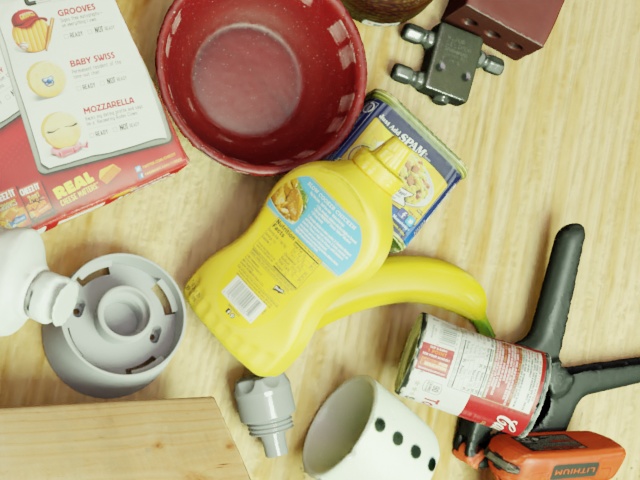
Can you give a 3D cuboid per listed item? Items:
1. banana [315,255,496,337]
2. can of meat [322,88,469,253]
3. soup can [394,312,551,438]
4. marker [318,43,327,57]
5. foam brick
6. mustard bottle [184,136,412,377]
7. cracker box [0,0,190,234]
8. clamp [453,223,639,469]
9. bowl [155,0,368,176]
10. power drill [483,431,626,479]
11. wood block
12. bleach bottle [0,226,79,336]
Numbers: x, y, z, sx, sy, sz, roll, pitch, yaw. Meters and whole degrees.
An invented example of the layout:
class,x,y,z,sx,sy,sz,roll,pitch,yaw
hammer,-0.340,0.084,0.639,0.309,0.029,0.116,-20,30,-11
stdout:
class,x,y,z,sx,sy,sz,roll,pitch,yaw
banana,0.054,0.046,0.837,0.197,0.037,0.069,2,86,-18
can of meat,0.051,-0.052,0.833,0.102,0.057,0.084,42,78,-10
soup can,0.115,0.101,0.808,0.102,0.068,0.068,19,81,0
marker,-0.012,-0.198,0.842,0.020,0.020,0.121,-22,94,-18
foam brick,0.150,-0.190,0.876,0.078,0.053,0.051,25,79,-13
mustard bottle,-0.005,0.001,0.769,0.192,0.058,0.096,-48,69,9
cracker box,-0.211,-0.115,0.746,0.164,0.072,0.214,-26,94,-18
clamp,0.184,0.099,0.873,0.209,0.036,0.164,-36,104,-14
bowl,-0.048,-0.126,0.806,0.162,0.055,0.162,1,86,-18
power drill,0.191,0.248,0.844,0.184,0.057,0.188,2,96,-23
wood block,-0.161,0.167,0.694,0.205,0.090,0.091,1,129,-31
bleach bottle,-0.262,-0.011,0.666,0.251,0.068,0.102,20,85,14
